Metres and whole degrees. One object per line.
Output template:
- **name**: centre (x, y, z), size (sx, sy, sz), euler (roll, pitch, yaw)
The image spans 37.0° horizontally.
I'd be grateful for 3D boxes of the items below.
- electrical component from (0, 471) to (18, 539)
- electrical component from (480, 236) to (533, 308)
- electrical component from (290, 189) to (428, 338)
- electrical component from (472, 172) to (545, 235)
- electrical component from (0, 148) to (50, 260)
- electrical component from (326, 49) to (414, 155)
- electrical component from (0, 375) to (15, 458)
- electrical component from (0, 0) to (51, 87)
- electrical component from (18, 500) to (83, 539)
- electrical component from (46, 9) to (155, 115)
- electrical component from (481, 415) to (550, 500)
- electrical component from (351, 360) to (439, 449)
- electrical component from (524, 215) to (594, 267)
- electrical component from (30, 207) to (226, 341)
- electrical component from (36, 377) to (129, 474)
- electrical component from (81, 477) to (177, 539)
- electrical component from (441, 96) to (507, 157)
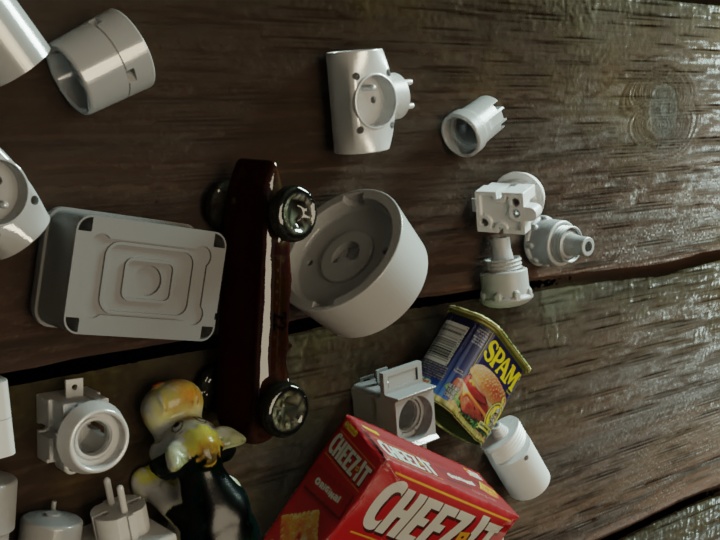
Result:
- **electrical component**: centre (-0.238, 0.162, 0.677), size (0.040, 0.040, 0.078), euler (1, 97, -40)
- **electrical component**: centre (0.128, 0.001, 0.958), size (0.048, 0.048, 0.062), euler (-12, 98, -38)
- **electrical component**: centre (0.000, 0.000, 0.812), size (0.060, 0.108, 0.108), euler (46, 68, -41)
- **electrical component**: centre (0.133, -0.058, 0.943), size (0.055, 0.066, 0.048), euler (-35, 124, -54)
- **electrical component**: centre (-0.239, -0.036, 0.642), size (0.079, 0.044, 0.077), euler (-48, 124, -24)
- **electrical component**: centre (0.012, -0.133, 0.838), size (0.079, 0.044, 0.077), euler (-15, 106, -38)
- **electrical component**: centre (-0.259, 0.089, 0.641), size (0.089, 0.050, 0.055), euler (-12, 104, -39)
- **electrical component**: centre (-0.226, -0.153, 0.636), size (0.043, 0.043, 0.081), euler (-47, 123, -25)
- **electrical component**: centre (-0.207, 0.194, 0.709), size (0.040, 0.040, 0.078), euler (5, 94, -40)
- **electrical component**: centre (-0.166, -0.131, 0.684), size (0.047, 0.055, 0.055), euler (-35, 118, -27)
- **electrical component**: centre (0.141, 0.170, 0.995), size (0.043, 0.043, 0.081), euler (-47, 123, -25)
- **electrical component**: centre (0.027, 0.115, 0.877), size (0.042, 0.064, 0.081), euler (-13, 105, -37)
- **electrical component**: centre (0.186, -0.024, 0.989), size (0.048, 0.062, 0.048), euler (-7, 102, -39)
- **electrical component**: centre (-0.154, 0.004, 0.712), size (0.113, 0.057, 0.078), euler (7, 92, -40)
- **electrical component**: centre (-0.183, 0.105, 0.705), size (0.048, 0.055, 0.066), euler (-5, 100, -39)
- **electrical component**: centre (-0.161, 0.178, 0.728), size (0.047, 0.066, 0.076), euler (-19, 108, -37)
- **electrical component**: centre (0.098, -0.124, 0.916), size (0.046, 0.040, 0.040), euler (-39, 120, -36)
